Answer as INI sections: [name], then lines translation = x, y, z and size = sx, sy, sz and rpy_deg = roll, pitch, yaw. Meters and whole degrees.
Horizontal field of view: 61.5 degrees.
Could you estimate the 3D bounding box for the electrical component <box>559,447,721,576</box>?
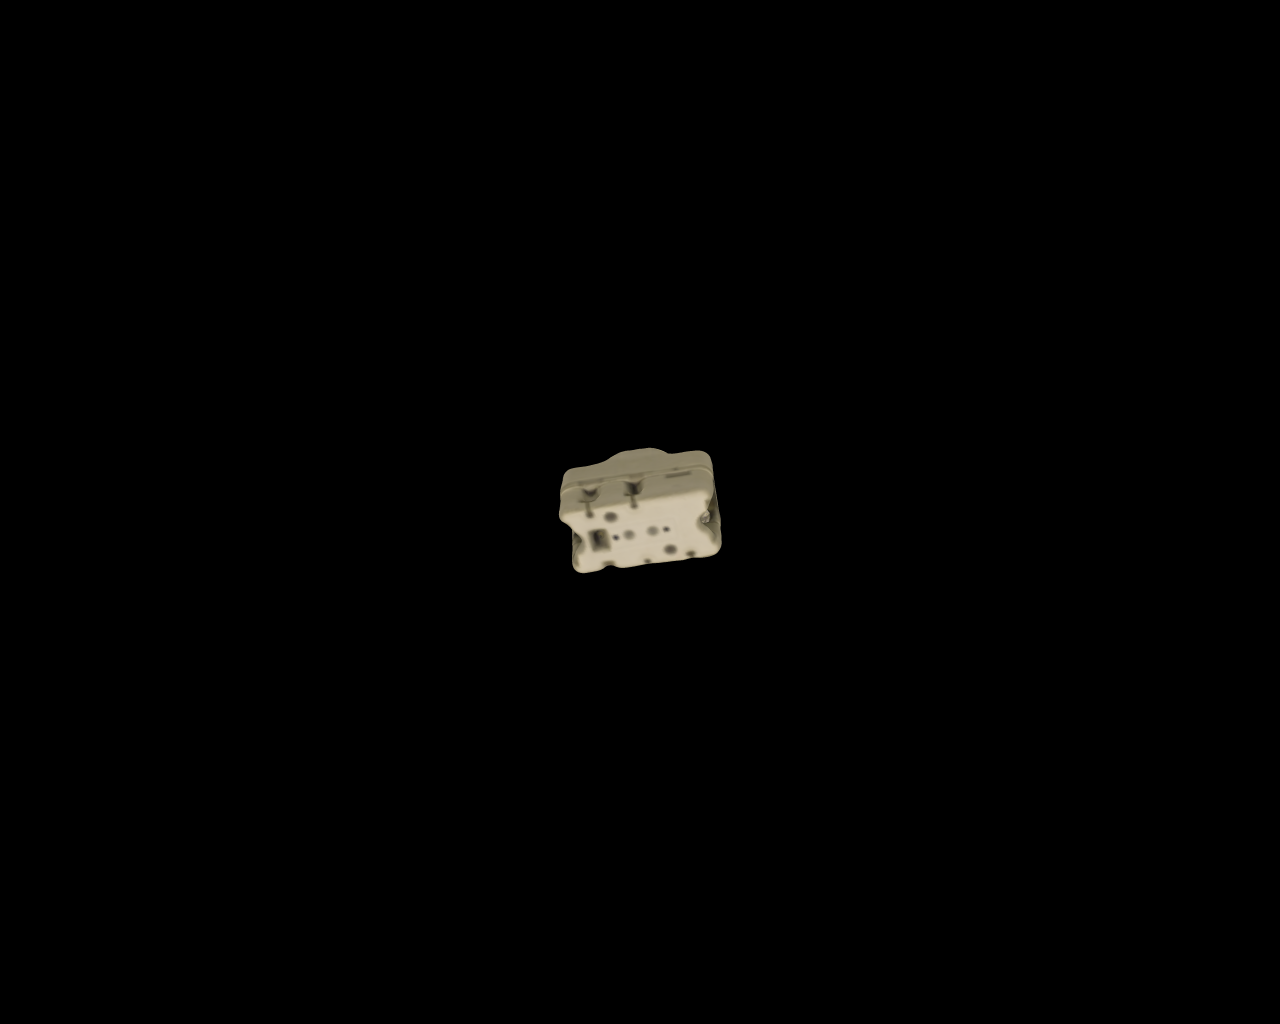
[electrical component]
translation = 0.001, -0.003, 0.650
size = 0.089, 0.050, 0.056
rpy_deg = -8, 34, 5
